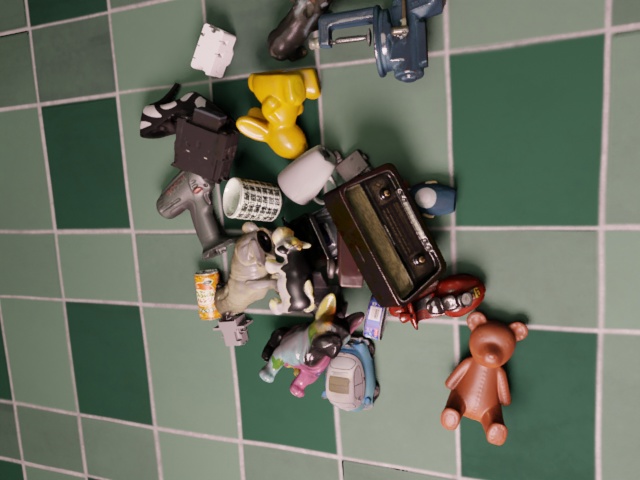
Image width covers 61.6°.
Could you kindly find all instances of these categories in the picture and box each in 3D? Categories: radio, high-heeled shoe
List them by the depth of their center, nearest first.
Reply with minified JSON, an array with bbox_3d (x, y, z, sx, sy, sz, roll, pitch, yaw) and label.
[{"bbox_3d":[0.116,-0.009,0.933,0.229,0.131,0.073,62,153,-6],"label":"radio"},{"bbox_3d":[-0.282,-0.237,1.127,0.249,0.086,0.145,35,94,30],"label":"high-heeled shoe"}]

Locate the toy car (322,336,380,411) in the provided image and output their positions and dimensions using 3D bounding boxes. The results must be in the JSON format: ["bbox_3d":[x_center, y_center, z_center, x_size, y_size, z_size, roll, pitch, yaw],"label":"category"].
[{"bbox_3d":[0.057,0.277,1.074,0.109,0.103,0.161,5,103,21],"label":"toy car"}]

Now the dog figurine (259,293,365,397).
[{"bbox_3d":[-0.012,0.189,1.050,0.108,0.192,0.219,36,108,-13],"label":"dog figurine"}]

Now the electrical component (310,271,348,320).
[{"bbox_3d":[0.005,0.114,1.064,0.075,0.048,0.119,1,143,20],"label":"electrical component"}]

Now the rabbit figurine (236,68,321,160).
[{"bbox_3d":[-0.079,-0.237,1.039,0.163,0.122,0.173,-4,117,16],"label":"rabbit figurine"}]

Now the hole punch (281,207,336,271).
[{"bbox_3d":[-0.002,-0.003,1.070,0.116,0.092,0.142,-25,92,52],"label":"hole punch"}]

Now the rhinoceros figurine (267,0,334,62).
[{"bbox_3d":[-0.032,-0.417,0.989,0.073,0.112,0.190,51,121,10],"label":"rhinoceros figurine"}]

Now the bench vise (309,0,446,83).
[{"bbox_3d":[0.096,-0.381,0.938,0.241,0.129,0.223,-2,99,16],"label":"bench vise"}]

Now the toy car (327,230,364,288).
[{"bbox_3d":[0.058,-0.007,0.999,0.089,0.053,0.202,4,69,-8],"label":"toy car"}]

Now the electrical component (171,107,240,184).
[{"bbox_3d":[-0.226,-0.190,1.058,0.115,0.058,0.134,21,116,11],"label":"electrical component"}]

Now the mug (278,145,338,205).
[{"bbox_3d":[-0.010,-0.123,1.040,0.109,0.081,0.107,42,122,-7],"label":"mug"}]

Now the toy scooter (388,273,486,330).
[{"bbox_3d":[0.204,0.115,0.969,0.184,0.135,0.075,-17,91,23],"label":"toy scooter"}]

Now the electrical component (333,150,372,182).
[{"bbox_3d":[0.066,-0.144,1.042,0.063,0.021,0.094,-38,83,23],"label":"electrical component"}]

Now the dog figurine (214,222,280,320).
[{"bbox_3d":[-0.168,0.066,1.121,0.191,0.121,0.172,-22,89,25],"label":"dog figurine"}]

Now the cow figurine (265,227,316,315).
[{"bbox_3d":[-0.051,0.054,1.013,0.098,0.068,0.167,-10,84,52],"label":"cow figurine"}]

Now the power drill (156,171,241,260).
[{"bbox_3d":[-0.236,-0.073,1.148,0.232,0.086,0.207,-29,92,23],"label":"power drill"}]

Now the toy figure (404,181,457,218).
[{"bbox_3d":[0.173,-0.079,0.993,0.155,0.057,0.064,6,63,23],"label":"toy figure"}]

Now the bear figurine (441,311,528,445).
[{"bbox_3d":[0.296,0.237,0.958,0.120,0.132,0.195,17,111,12],"label":"bear figurine"}]
